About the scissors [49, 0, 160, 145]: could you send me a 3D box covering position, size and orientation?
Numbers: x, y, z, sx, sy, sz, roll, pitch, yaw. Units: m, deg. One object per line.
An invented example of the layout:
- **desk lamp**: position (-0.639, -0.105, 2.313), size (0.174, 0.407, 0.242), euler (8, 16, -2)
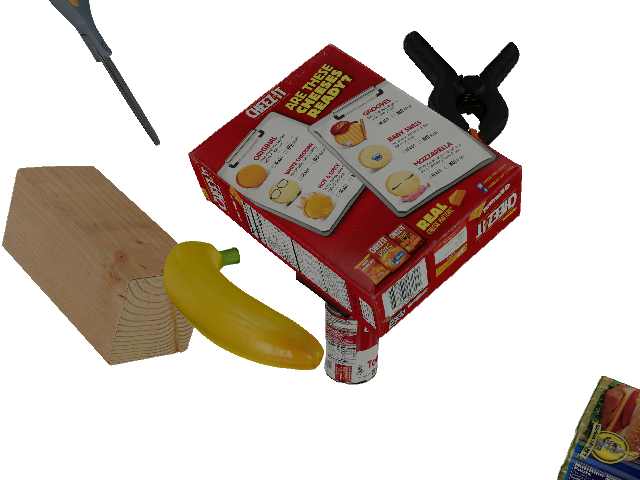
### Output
- **scissors**: position (-0.197, -0.181, 0.938), size (0.016, 0.201, 0.096), euler (-28, 28, 11)

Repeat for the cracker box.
- **cracker box**: position (0.027, -0.045, 0.856), size (0.214, 0.164, 0.072), euler (37, -23, 31)

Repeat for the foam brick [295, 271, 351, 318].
- **foam brick**: position (0.021, 0.029, 1.061), size (0.052, 0.051, 0.078), euler (-27, 48, -35)

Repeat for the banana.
- **banana**: position (-0.061, 0.034, 0.685), size (0.069, 0.037, 0.198), euler (-8, 22, -18)

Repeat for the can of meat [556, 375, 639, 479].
- **can of meat**: position (0.232, 0.155, 0.788), size (0.084, 0.057, 0.102), euler (21, 41, 21)

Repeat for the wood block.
- **wood block**: position (-0.206, 0.016, 1.005), size (0.090, 0.091, 0.206), euler (-6, 34, -44)

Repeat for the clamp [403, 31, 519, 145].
- **clamp**: position (0.135, -0.151, 1.062), size (0.120, 0.171, 0.039), euler (8, -44, 6)

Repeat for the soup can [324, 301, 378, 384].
- **soup can**: position (0.038, 0.117, 1.307), size (0.068, 0.102, 0.068), euler (1, 29, 0)
